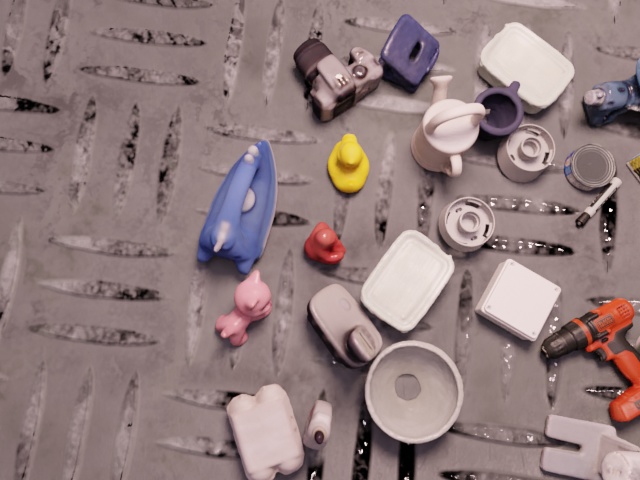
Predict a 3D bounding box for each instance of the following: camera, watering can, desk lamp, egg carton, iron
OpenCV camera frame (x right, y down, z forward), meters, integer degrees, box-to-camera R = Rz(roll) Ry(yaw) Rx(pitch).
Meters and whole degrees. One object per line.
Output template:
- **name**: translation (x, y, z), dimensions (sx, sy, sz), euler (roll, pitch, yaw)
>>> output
- **camera**: translation (0.025, -0.318, 1.063), dimensions (0.143, 0.101, 0.137), euler (-36, 83, -7)
- **watering can**: translation (0.222, -0.201, 1.003), dimensions (0.101, 0.194, 0.173), euler (-31, 83, -6)
- **desk lamp**: translation (0.492, 0.362, 0.908), dimensions (0.203, 0.213, 0.118), euler (10, 80, 0)
- **egg carton**: translation (-0.090, 0.326, 0.966), dimensions (0.107, 0.069, 0.150), euler (-19, 82, -5)
- **iron**: translation (-0.136, -0.078, 0.996), dimensions (0.118, 0.141, 0.258), euler (15, 80, 1)

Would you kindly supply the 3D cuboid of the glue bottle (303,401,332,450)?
- **glue bottle**: translation (-0.002, 0.305, 0.921), dimensions (0.037, 0.173, 0.078), euler (15, 80, 1)

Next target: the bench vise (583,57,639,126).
- **bench vise**: translation (0.590, -0.273, 1.015), dimensions (0.207, 0.219, 0.121), euler (-31, 83, -7)

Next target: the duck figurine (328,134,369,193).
- **duck figurine**: translation (0.054, -0.143, 1.042), dimensions (0.077, 0.086, 0.104), euler (-2, 80, -2)

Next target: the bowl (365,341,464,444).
- **bowl**: translation (0.156, 0.258, 0.984), dimensions (0.167, 0.074, 0.167), euler (0, 80, -2)

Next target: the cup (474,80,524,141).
- **cup**: translation (0.324, -0.234, 1.063), dimensions (0.091, 0.095, 0.118), euler (33, 81, 4)

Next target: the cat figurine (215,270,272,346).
- **cat figurine**: translation (-0.127, 0.117, 0.976), dimensions (0.067, 0.117, 0.128), euler (37, 81, 5)

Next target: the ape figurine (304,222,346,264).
- **ape figurine**: translation (0.009, 0.004, 1.013), dimensions (0.076, 0.092, 0.078), euler (-8, 81, -3)

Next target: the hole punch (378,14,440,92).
- **hole punch**: translation (0.170, -0.353, 1.079), dimensions (0.101, 0.091, 0.109), euler (28, 81, 3)

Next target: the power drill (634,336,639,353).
- **power drill**: translation (0.623, 0.166, 0.948), dimensions (0.075, 0.208, 0.230), euler (28, 81, 3)

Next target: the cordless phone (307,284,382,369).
- **cordless phone**: translation (0.043, 0.141, 0.944), dimensions (0.094, 0.185, 0.147), euler (-39, 84, -7)
